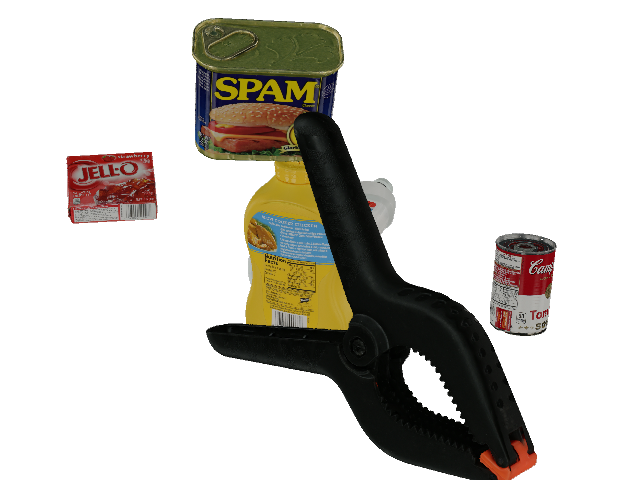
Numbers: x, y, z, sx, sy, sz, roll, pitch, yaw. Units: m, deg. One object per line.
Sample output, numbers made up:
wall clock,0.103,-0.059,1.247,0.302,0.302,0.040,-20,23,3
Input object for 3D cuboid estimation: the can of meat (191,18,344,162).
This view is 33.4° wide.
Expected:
can of meat,-0.039,-0.103,0.745,0.102,0.057,0.084,2,-44,-6

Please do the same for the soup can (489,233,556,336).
soup can,0.231,0.050,1.224,0.068,0.102,0.068,2,18,-1

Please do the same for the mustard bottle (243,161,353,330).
mustard bottle,-0.017,0.003,0.890,0.096,0.192,0.058,11,28,22

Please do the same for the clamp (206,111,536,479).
clamp,0.030,0.041,0.558,0.210,0.165,0.036,35,32,31

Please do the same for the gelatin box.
gelatin box,-0.215,-0.055,1.097,0.089,0.073,0.030,-3,-40,-11

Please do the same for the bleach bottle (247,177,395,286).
bleach bottle,0.017,-0.011,1.321,0.103,0.068,0.250,14,36,25
